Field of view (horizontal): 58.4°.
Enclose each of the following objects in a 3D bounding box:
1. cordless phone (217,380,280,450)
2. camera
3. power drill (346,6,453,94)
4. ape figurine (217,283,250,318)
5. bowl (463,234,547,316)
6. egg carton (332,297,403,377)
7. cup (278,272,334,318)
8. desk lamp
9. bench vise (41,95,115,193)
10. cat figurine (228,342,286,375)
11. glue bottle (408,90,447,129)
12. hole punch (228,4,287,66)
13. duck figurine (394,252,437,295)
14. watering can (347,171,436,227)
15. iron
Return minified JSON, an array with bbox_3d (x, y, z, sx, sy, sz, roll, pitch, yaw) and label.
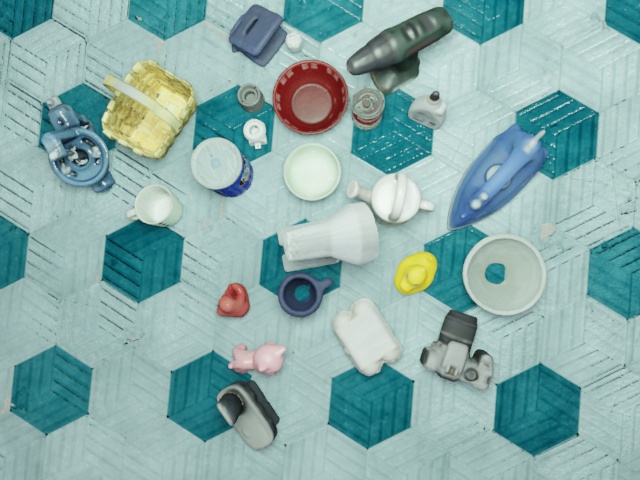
[{"bbox_3d":[-0.154,0.362,1.142,0.094,0.185,0.147,-39,86,0],"label":"cordless phone"},{"bbox_3d":[0.292,0.221,1.171,0.143,0.101,0.137,18,88,3],"label":"camera"},{"bbox_3d":[0.153,-0.370,1.151,0.229,0.208,0.075,-33,86,1],"label":"power drill"},{"bbox_3d":[-0.187,0.131,1.201,0.078,0.092,0.076,-36,86,1],"label":"ape figurine"},{"bbox_3d":[0.375,0.071,1.188,0.167,0.075,0.167,0,87,3],"label":"bowl"},{"bbox_3d":[0.096,0.203,1.196,0.107,0.069,0.150,-34,86,1],"label":"egg carton"},{"bbox_3d":[-0.026,0.106,1.193,0.117,0.095,0.092,-25,86,1],"label":"cup"},{"bbox_3d":[0.010,0.004,1.137,0.203,0.213,0.118,-12,87,2],"label":"desk lamp"},{"bbox_3d":[-0.524,-0.197,1.167,0.207,0.220,0.121,45,90,4],"label":"bench vise"},{"bbox_3d":[-0.127,0.248,1.180,0.127,0.118,0.067,-8,87,2],"label":"cat figurine"},{"bbox_3d":[0.224,-0.271,1.161,0.078,0.173,0.037,26,89,4],"label":"glue bottle"},{"bbox_3d":[-0.138,-0.444,1.226,0.101,0.091,0.109,35,89,4],"label":"hole punch"},{"bbox_3d":[0.202,0.069,1.190,0.077,0.086,0.104,45,90,4],"label":"duck figurine"},{"bbox_3d":[0.143,-0.081,1.145,0.173,0.194,0.101,-10,87,2],"label":"watering can"},{"bbox_3d":[0.358,-0.121,1.164,0.118,0.141,0.258,41,90,4],"label":"iron"}]
